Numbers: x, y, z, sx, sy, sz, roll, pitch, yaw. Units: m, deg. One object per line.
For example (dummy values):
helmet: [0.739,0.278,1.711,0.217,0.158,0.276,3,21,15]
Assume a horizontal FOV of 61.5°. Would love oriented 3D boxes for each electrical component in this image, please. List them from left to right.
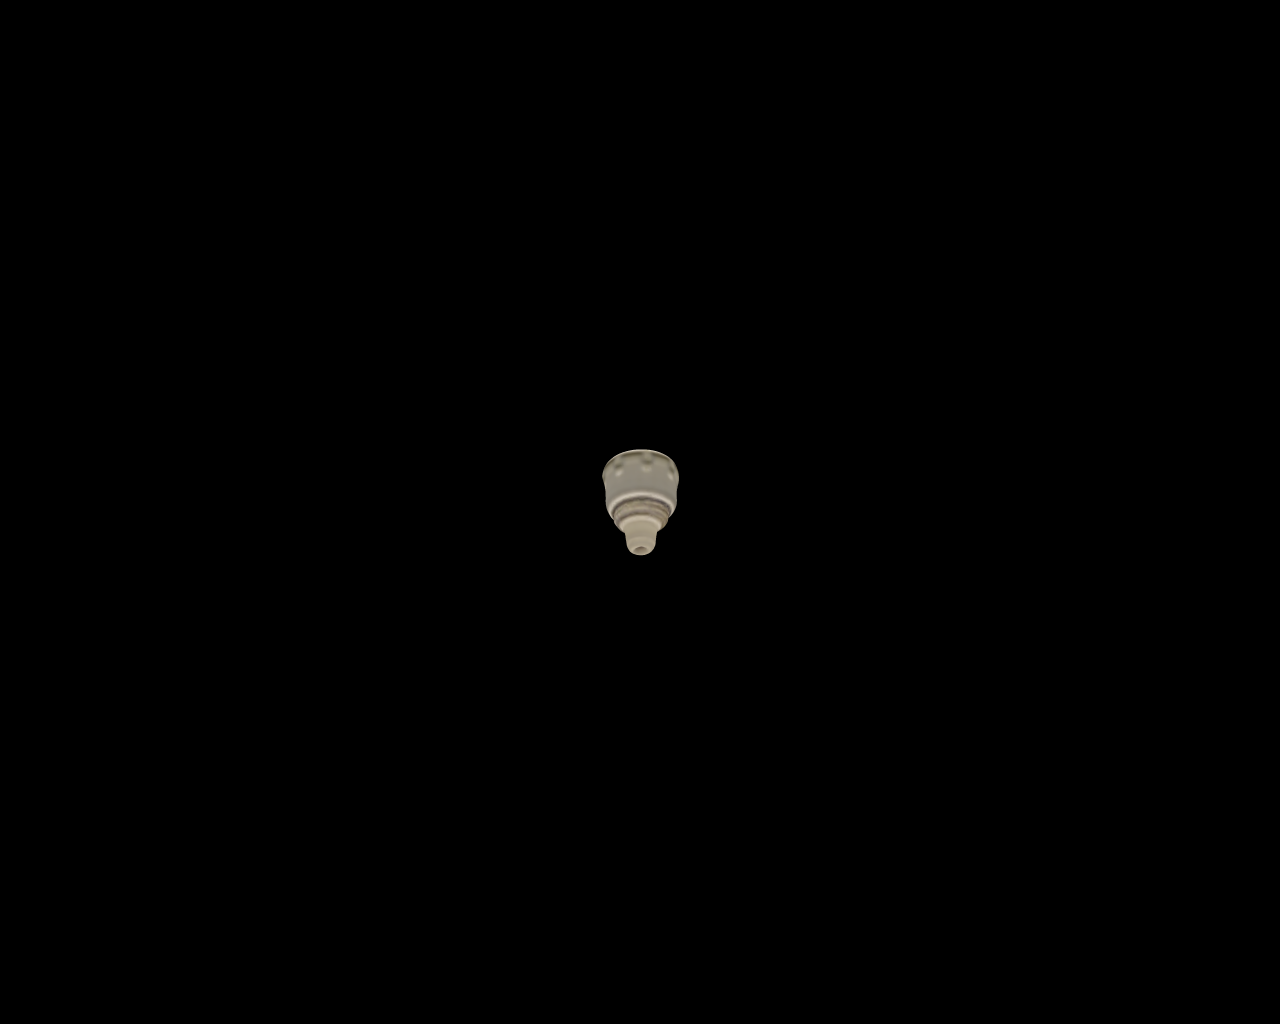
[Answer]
electrical component: [0.001,-0.003,0.650,0.048,0.062,0.048,0,-31,0]
